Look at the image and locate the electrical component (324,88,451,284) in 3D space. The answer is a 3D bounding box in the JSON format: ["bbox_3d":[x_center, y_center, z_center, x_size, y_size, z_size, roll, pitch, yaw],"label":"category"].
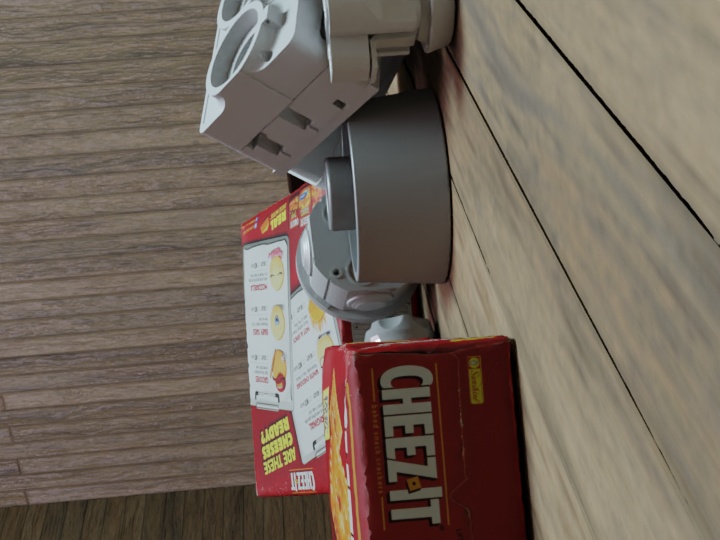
[{"bbox_3d":[0.012,-0.044,0.592,0.108,0.060,0.108,175,90,-87],"label":"electrical component"}]

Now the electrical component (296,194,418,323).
[{"bbox_3d":[0.002,-0.012,0.663,0.051,0.080,0.080,108,157,-69],"label":"electrical component"}]

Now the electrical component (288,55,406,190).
[{"bbox_3d":[-0.029,-0.115,0.696,0.108,0.056,0.109,-63,20,3],"label":"electrical component"}]

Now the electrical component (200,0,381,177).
[{"bbox_3d":[-0.038,-0.142,0.594,0.089,0.062,0.150,-36,39,41],"label":"electrical component"}]

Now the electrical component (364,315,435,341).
[{"bbox_3d":[0.026,0.061,0.640,0.043,0.043,0.062,93,170,-67],"label":"electrical component"}]

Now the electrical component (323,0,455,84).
[{"bbox_3d":[0.012,-0.128,0.498,0.058,0.057,0.078,108,157,-82],"label":"electrical component"}]
